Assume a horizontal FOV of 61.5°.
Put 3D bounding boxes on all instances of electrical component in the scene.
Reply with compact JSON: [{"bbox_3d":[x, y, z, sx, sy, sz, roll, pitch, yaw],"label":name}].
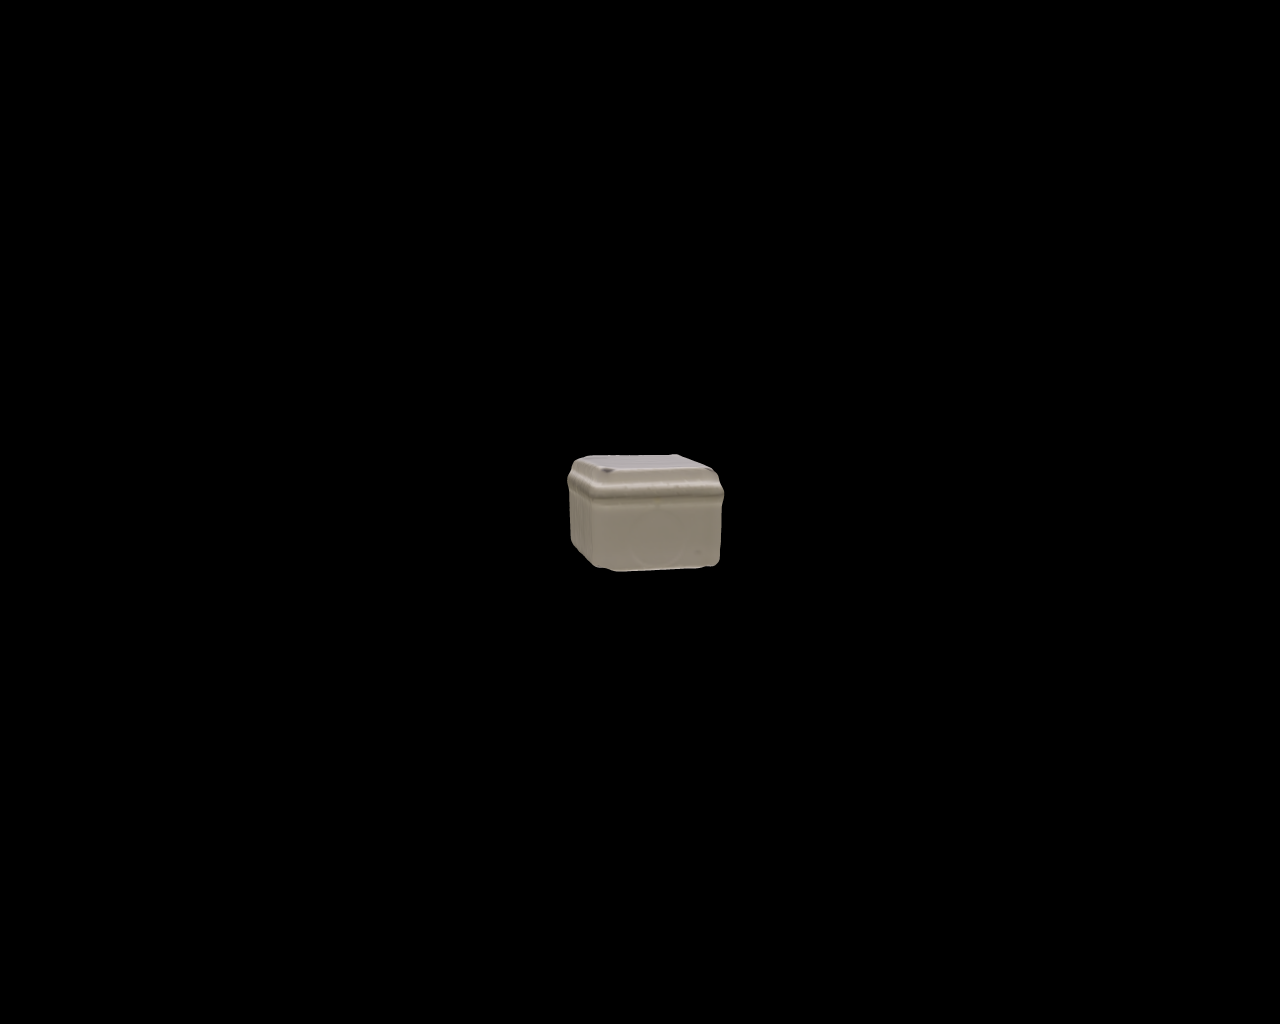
[{"bbox_3d":[0.001,-0.003,0.650,0.078,0.057,0.113,-1,7,-11],"label":"electrical component"}]
